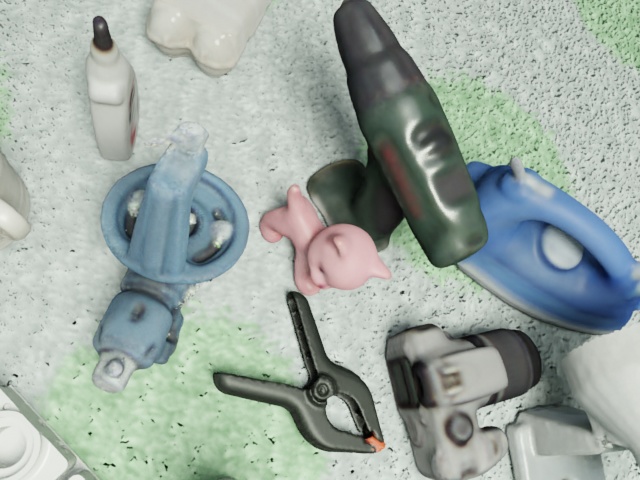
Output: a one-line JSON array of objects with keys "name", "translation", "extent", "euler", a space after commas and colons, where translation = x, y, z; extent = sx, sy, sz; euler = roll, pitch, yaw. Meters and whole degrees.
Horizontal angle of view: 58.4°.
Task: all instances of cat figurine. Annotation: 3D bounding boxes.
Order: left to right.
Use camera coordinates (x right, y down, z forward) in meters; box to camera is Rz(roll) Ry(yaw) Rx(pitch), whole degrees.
[{"name": "cat figurine", "translation": [0.005, 0.002, 0.545], "extent": [0.067, 0.117, 0.128], "euler": [-34, 84, -21]}]

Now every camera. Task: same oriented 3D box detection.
[{"name": "camera", "translation": [0.150, 0.144, 0.548], "extent": [0.137, 0.100, 0.143], "euler": [-10, 76, -17]}]

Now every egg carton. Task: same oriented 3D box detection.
[{"name": "egg carton", "translation": [-0.115, -0.253, 0.617], "extent": [0.107, 0.069, 0.150], "euler": [25, 69, -6]}]

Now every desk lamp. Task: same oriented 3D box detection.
[{"name": "desk lamp", "translation": [0.268, 0.182, 0.507], "extent": [0.118, 0.213, 0.203], "euler": [-2, 74, -15]}]

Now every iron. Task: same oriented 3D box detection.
[{"name": "iron", "translation": [0.255, 0.010, 0.594], "extent": [0.258, 0.141, 0.119], "euler": [35, 68, -2]}]

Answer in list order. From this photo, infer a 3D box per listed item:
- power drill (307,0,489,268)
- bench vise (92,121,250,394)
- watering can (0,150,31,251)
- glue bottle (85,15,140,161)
[{"name": "power drill", "translation": [0.055, -0.071, 0.531], "extent": [0.076, 0.208, 0.229], "euler": [-28, 82, -20]}, {"name": "bench vise", "translation": [-0.115, 0.014, 0.455], "extent": [0.122, 0.219, 0.207], "euler": [4, 73, -13]}, {"name": "watering can", "translation": [-0.308, -0.059, 0.441], "extent": [0.173, 0.194, 0.101], "euler": [13, 71, -10]}, {"name": "glue bottle", "translation": [-0.185, -0.138, 0.508], "extent": [0.037, 0.173, 0.078], "euler": [3, 73, -13]}]
